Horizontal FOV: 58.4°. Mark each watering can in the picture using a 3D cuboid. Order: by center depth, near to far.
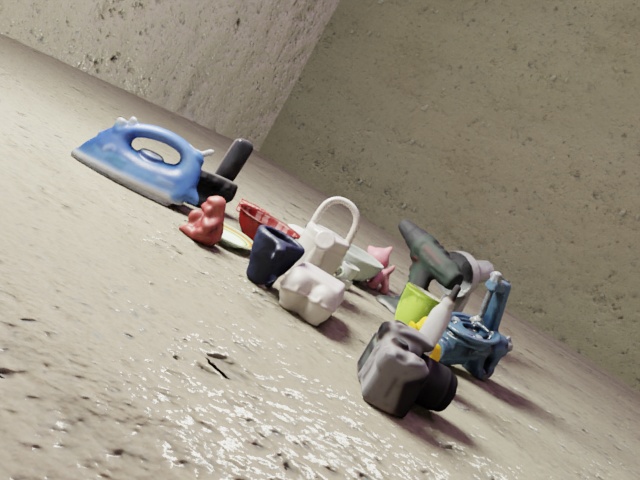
[{"bbox_3d":[0.013,0.005,1.162,0.101,0.194,0.172,27,9,-20],"label":"watering can"}]

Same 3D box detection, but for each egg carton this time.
[{"bbox_3d":[-0.013,0.091,0.996,0.107,0.069,0.150,31,8,5],"label":"egg carton"}]

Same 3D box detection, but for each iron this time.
[{"bbox_3d":[-0.349,-0.173,1.164,0.259,0.141,0.118,26,9,-23],"label":"iron"}]

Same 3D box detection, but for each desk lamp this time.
[{"bbox_3d":[0.380,0.139,1.556,0.117,0.213,0.204,37,11,39],"label":"desk lamp"}]

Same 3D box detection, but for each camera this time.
[{"bbox_3d":[0.133,0.188,0.819,0.137,0.101,0.143,29,8,-4],"label":"camera"}]

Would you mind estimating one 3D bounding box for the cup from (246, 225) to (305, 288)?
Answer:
[{"bbox_3d":[-0.085,0.037,0.985,0.092,0.095,0.117,28,8,-10],"label":"cup"}]

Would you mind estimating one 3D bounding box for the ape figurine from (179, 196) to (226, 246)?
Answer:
[{"bbox_3d":[-0.203,-0.040,1.044,0.076,0.092,0.077,27,9,-18],"label":"ape figurine"}]

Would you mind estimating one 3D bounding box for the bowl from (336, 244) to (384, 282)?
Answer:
[{"bbox_3d":[0.076,0.059,1.472,0.167,0.074,0.167,29,8,-4],"label":"bowl"}]

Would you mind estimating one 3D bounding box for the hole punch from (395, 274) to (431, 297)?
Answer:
[{"bbox_3d":[0.267,0.153,1.513,0.101,0.091,0.108,27,9,-21],"label":"hole punch"}]

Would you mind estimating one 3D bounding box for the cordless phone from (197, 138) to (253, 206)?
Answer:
[{"bbox_3d":[-0.246,-0.167,1.331,0.148,0.185,0.093,21,12,-46],"label":"cordless phone"}]

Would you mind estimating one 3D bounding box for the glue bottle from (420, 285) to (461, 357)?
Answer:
[{"bbox_3d":[0.196,0.152,0.991,0.037,0.173,0.078,31,8,8],"label":"glue bottle"}]

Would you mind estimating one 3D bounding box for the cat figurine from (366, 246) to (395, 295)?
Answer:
[{"bbox_3d":[0.163,0.070,1.555,0.067,0.117,0.127,25,9,-28],"label":"cat figurine"}]

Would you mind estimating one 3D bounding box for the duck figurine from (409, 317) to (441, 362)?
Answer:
[{"bbox_3d":[0.195,0.188,1.079,0.105,0.086,0.077,25,10,-30],"label":"duck figurine"}]

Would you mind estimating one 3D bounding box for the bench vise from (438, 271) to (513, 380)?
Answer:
[{"bbox_3d":[0.340,0.173,1.200,0.121,0.219,0.208,36,10,36],"label":"bench vise"}]

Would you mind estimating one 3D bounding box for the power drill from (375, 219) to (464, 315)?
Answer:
[{"bbox_3d":[0.229,0.082,1.397,0.076,0.208,0.228,20,13,-48],"label":"power drill"}]
